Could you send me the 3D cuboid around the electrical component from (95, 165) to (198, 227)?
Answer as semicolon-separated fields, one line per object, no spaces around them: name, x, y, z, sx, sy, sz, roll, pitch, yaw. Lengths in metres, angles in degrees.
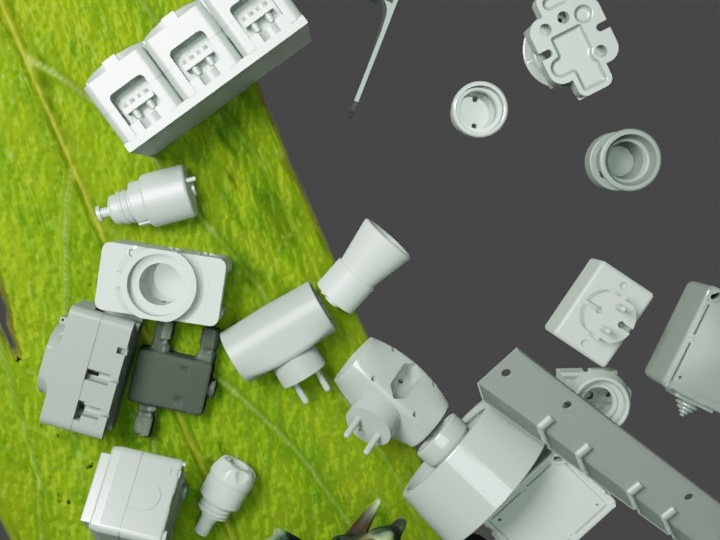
electrical component;-0.156;-0.051;0.797;0.078;0.040;0.040;-15;94;0

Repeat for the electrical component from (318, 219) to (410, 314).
electrical component;0.000;0.000;0.803;0.044;0.044;0.065;41;97;-3

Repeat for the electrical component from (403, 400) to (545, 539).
electrical component;0.077;0.139;0.782;0.060;0.108;0.108;42;92;3

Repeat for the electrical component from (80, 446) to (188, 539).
electrical component;-0.164;0.174;0.789;0.061;0.096;0.061;13;64;-2

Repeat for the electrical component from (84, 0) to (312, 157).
electrical component;-0.114;-0.150;0.766;0.150;0.089;0.061;-36;94;2

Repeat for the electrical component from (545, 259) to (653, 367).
electrical component;0.179;0.033;0.789;0.047;0.076;0.065;34;93;-3

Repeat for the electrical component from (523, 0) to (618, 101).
electrical component;0.151;-0.163;0.785;0.058;0.057;0.078;-27;94;1

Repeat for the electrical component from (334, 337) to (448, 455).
electrical component;0.015;0.102;0.795;0.077;0.043;0.079;41;49;-3

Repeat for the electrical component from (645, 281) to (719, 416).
electrical component;0.258;0.063;0.800;0.062;0.061;0.096;25;93;-3

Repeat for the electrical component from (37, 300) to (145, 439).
electrical component;-0.202;0.072;0.799;0.056;0.050;0.089;16;93;-2

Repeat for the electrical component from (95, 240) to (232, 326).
electrical component;-0.144;0.009;0.793;0.089;0.055;0.050;9;94;-1

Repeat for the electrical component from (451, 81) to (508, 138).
electrical component;0.086;-0.117;0.793;0.040;0.046;0.040;0;94;-1

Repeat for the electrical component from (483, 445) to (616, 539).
electrical component;0.134;0.176;0.809;0.062;0.061;0.096;44;100;-3

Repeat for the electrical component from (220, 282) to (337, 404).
electrical component;-0.051;0.062;0.804;0.077;0.043;0.079;-30;94;1

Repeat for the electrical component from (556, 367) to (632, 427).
electrical component;0.174;0.096;0.803;0.066;0.055;0.048;-1;94;-1

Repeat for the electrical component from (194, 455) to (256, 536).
electrical component;-0.106;0.173;0.815;0.035;0.035;0.061;30;95;-3

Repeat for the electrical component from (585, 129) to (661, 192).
electrical component;0.192;-0.080;0.792;0.045;0.055;0.045;0;94;-1
